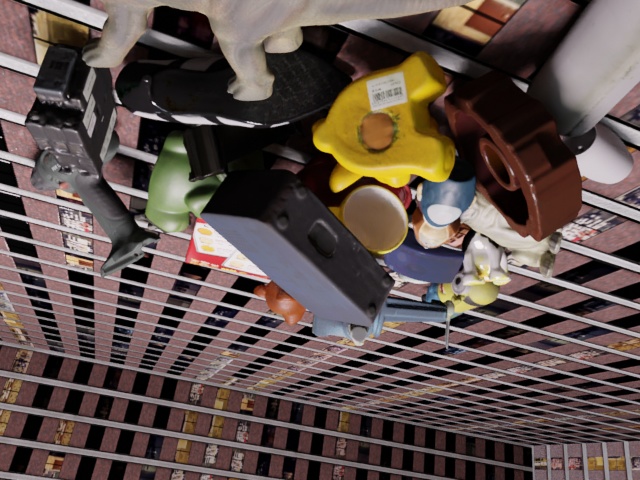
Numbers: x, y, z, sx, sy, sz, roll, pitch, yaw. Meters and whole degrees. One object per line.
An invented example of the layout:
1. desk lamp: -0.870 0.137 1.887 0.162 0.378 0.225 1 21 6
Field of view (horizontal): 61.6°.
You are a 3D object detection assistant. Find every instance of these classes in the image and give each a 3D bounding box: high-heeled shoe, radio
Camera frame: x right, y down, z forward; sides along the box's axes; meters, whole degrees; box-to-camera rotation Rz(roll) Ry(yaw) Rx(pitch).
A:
1. high-heeled shoe: -0.098 -0.165 0.599 0.249 0.086 0.145 0 -173 -16
2. radio: -0.020 0.013 0.645 0.131 0.073 0.229 3 147 50

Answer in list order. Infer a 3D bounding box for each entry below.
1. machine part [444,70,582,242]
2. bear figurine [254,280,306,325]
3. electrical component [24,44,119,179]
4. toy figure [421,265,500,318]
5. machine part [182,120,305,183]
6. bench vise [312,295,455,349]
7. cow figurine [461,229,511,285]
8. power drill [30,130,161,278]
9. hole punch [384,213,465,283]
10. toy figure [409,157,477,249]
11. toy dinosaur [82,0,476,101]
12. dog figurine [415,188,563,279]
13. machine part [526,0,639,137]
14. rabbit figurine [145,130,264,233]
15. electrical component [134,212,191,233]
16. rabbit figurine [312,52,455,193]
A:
1. machine part: 0.196 -0.085 0.549 0.056 0.179 0.179 -31 146 5
2. bear figurine: -0.021 0.122 1.024 0.196 0.131 0.120 -15 -169 -43
3. electrical component: -0.278 -0.151 0.610 0.058 0.115 0.134 6 155 -6
4. toy figure: 0.260 0.101 1.015 0.089 0.082 0.180 5 152 -20
5. machine part: -0.088 -0.115 0.611 0.139 0.084 0.039 -15 153 3
6. bench vise: 0.109 0.112 0.889 0.241 0.128 0.223 5 -178 -3
7. cow figurine: 0.262 0.025 0.855 0.068 0.098 0.167 -10 172 21
8. power drill: -0.328 -0.054 0.777 0.232 0.207 0.086 -28 178 44
9. hole punch: 0.157 0.016 0.824 0.116 0.092 0.142 -9 157 -1
10. toy figure: 0.141 -0.034 0.644 0.064 0.058 0.154 36 150 19
11. toy dinosaur: -0.059 -0.214 0.430 0.472 0.105 0.198 5 151 -3
12. dog figurine: 0.237 -0.032 0.746 0.191 0.121 0.172 13 155 24
13. machine part: 0.251 -0.166 0.461 0.079 0.079 0.243 10 155 -3
14. rabbit figurine: -0.127 -0.076 0.725 0.170 0.121 0.159 25 131 -2
15. electrical component: -0.279 -0.036 0.957 0.094 0.021 0.063 -3 152 24
16. rabbit figurine: 0.075 -0.105 0.578 0.162 0.121 0.173 -20 179 26
